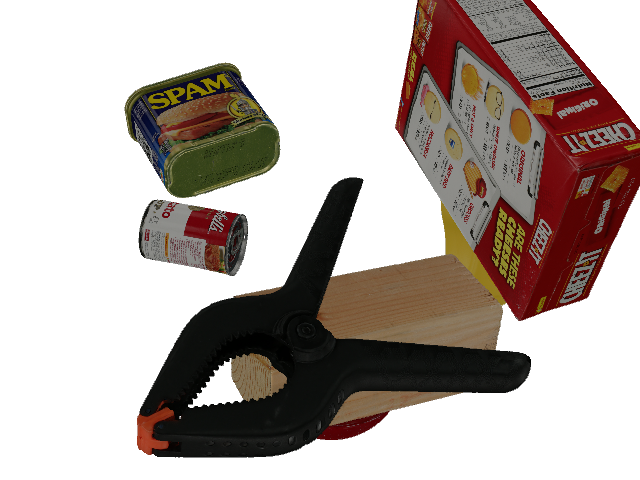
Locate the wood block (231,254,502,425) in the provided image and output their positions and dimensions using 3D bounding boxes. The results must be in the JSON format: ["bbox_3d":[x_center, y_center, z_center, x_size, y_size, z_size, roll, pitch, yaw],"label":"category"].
[{"bbox_3d":[0.037,0.085,0.898,0.205,0.090,0.091,-10,34,-21],"label":"wood block"}]

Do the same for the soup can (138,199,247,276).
[{"bbox_3d":[-0.137,-0.004,1.156,0.102,0.068,0.068,10,2,12],"label":"soup can"}]

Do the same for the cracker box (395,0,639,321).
[{"bbox_3d":[0.138,-0.077,0.782,0.072,0.214,0.164,-16,-36,-18],"label":"cracker box"}]

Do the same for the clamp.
[{"bbox_3d":[-0.011,0.049,0.584,0.209,0.165,0.036,-21,-33,-23],"label":"clamp"}]

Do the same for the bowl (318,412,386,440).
[{"bbox_3d":[0.011,0.151,1.085,0.162,0.055,0.162,-1,35,1],"label":"bowl"}]

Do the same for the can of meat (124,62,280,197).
[{"bbox_3d":[-0.093,-0.087,0.849,0.102,0.057,0.084,-20,50,-18],"label":"can of meat"}]

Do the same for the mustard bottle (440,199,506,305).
[{"bbox_3d":[0.158,-0.032,1.043,0.096,0.191,0.058,-21,23,-38],"label":"mustard bottle"}]
